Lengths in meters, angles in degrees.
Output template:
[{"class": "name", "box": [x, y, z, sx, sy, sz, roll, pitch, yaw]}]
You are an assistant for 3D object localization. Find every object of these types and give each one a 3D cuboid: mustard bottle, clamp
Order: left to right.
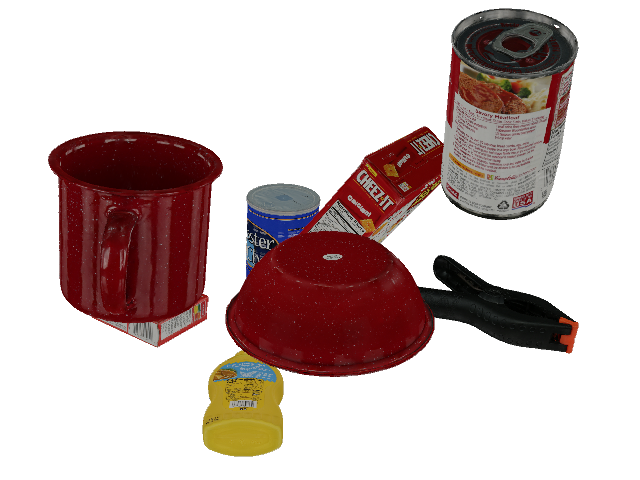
[{"class": "mustard bottle", "box": [-0.095, 0.194, 1.348, 0.096, 0.058, 0.191, -1, 26, -1]}, {"class": "clamp", "box": [0.155, 0.057, 0.985, 0.172, 0.039, 0.120, 19, 30, 17]}]

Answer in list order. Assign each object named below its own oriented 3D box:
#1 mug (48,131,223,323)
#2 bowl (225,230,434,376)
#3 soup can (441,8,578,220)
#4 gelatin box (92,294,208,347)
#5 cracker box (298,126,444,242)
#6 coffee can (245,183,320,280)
[{"class": "mug", "box": [-0.102, -0.002, 0.581, 0.093, 0.081, 0.117, 4, 25, -5]}, {"class": "bowl", "box": [0.008, 0.037, 0.811, 0.162, 0.055, 0.162, 1, 27, -1]}, {"class": "soup can", "box": [0.105, -0.071, 0.610, 0.068, 0.102, 0.068, 0, 42, 0]}, {"class": "gelatin box", "box": [-0.165, 0.063, 1.028, 0.089, 0.030, 0.073, 20, 29, 29]}, {"class": "cracker box", "box": [0.048, -0.029, 1.269, 0.214, 0.072, 0.163, -48, -8, 34]}, {"class": "coffee can", "box": [-0.054, 0.003, 1.509, 0.103, 0.140, 0.103, 2, 24, -1]}]
